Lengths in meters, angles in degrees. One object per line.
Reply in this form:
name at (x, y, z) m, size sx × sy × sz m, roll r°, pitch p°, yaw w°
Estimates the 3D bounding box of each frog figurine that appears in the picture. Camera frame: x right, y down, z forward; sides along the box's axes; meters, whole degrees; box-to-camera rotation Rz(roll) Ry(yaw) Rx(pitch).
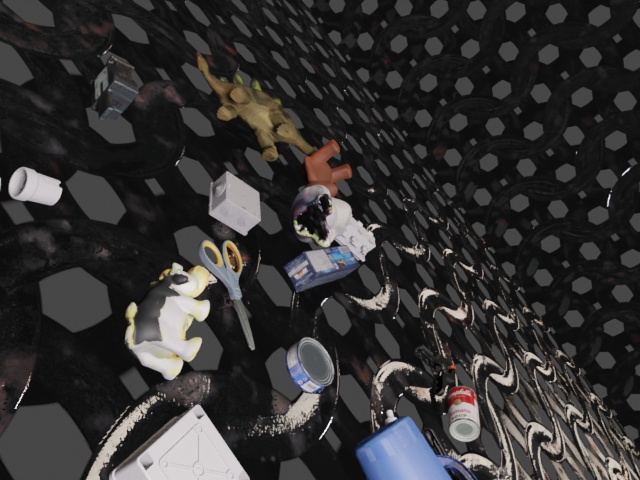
frog figurine at (0.003, -0.058, 1.146) m, size 0.122 × 0.136 × 0.161 m, roll -15°, pitch 8°, yaw 17°
